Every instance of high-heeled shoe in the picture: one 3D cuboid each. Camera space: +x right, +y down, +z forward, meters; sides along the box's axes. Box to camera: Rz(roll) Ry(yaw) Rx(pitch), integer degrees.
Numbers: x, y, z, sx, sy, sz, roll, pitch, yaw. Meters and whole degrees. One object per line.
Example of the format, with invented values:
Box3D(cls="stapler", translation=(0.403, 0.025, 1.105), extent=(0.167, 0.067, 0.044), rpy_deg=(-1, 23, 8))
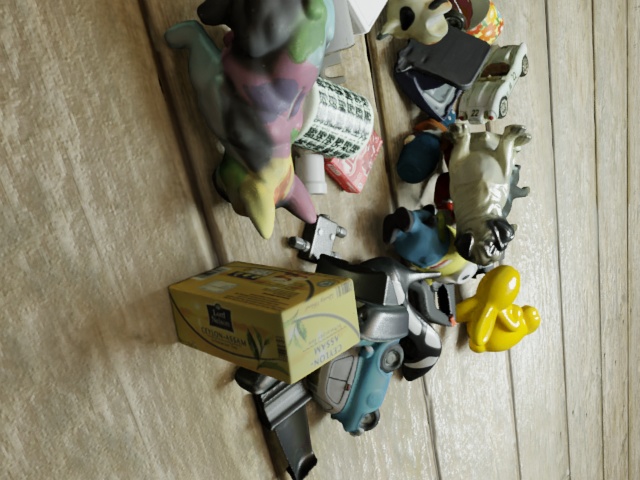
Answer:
Box3D(cls="high-heeled shoe", translation=(0.101, 0.131, 0.796), extent=(0.145, 0.086, 0.248), rpy_deg=(-6, 121, -14))

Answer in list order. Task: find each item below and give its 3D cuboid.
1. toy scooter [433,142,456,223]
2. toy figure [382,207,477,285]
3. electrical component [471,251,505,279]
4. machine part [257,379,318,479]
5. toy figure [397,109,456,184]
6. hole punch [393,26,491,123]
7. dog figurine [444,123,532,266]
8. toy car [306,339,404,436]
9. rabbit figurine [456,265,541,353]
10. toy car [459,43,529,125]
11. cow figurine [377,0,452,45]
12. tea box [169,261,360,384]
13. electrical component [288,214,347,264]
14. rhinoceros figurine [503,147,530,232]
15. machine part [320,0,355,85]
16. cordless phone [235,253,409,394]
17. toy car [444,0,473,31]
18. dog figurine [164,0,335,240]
Box3D(cls="toy scooter", translation=(0.237, -0.069, 0.890), extent=(0.183, 0.075, 0.135), rpy_deg=(59, 42, -33))
Box3D(cls="toy figure", translation=(0.167, 0.005, 0.791), extent=(0.180, 0.082, 0.089), rpy_deg=(31, 67, -34))
Box3D(cls="electrical component", translation=(0.298, 0.026, 0.999), extent=(0.119, 0.048, 0.074), rpy_deg=(-15, 107, -46))
Box3D(cls="machine part", translation=(-0.035, 0.232, 0.669), extent=(0.084, 0.039, 0.138), rpy_deg=(-30, 115, -47))
Box3D(cls="toy figure", translation=(0.165, -0.151, 0.824), extent=(0.154, 0.058, 0.064), rpy_deg=(-56, 138, -33))
Box3D(cls="hole punch", translation=(0.174, -0.253, 0.800), extent=(0.142, 0.116, 0.092), rpy_deg=(-56, 172, -24))
Box3D(cls="dog figurine", translation=(0.233, -0.064, 0.780), extent=(0.172, 0.121, 0.190), rpy_deg=(-7, 101, -63))
Box3D(cls="toy car", translation=(0.033, 0.165, 0.699), extent=(0.103, 0.109, 0.161), rpy_deg=(16, 95, -24))
Box3D(cls="rabbit figurine", translation=(0.310, 0.118, 0.976), extent=(0.162, 0.122, 0.173), rpy_deg=(-25, 137, -19))
Box3D(cls="toy car", translation=(0.309, -0.278, 0.953), extent=(0.202, 0.074, 0.056), rpy_deg=(-57, 135, -26))
Box3D(cls="cow figurine", translation=(0.110, -0.348, 0.706), extent=(0.085, 0.127, 0.194), rpy_deg=(-46, 112, -35))
Box3D(cls="tea box", translation=(-0.057, 0.071, 0.523), extent=(0.098, 0.170, 0.068), rpy_deg=(-21, 110, -43))
Box3D(cls="electrical component", translation=(-0.001, -0.002, 0.685), extent=(0.094, 0.021, 0.063), rpy_deg=(20, 80, -46))
Box3D(cls="rhinoceros figurine", translation=(0.335, -0.100, 1.013), extent=(0.112, 0.073, 0.190), rpy_deg=(24, 79, -36))
Box3D(cls="machine part", translation=(-0.016, -0.290, 0.591), extent=(0.079, 0.079, 0.242), rpy_deg=(-35, 121, -40))
Box3D(cls="cordless phone", translation=(-0.002, 0.111, 0.611), extent=(0.184, 0.147, 0.088), rpy_deg=(-44, 130, -29))
Box3D(cls="toy car", translation=(0.171, -0.397, 0.800), extent=(0.202, 0.053, 0.089), rpy_deg=(40, 55, -38))
Box3D(cls="dog figurine", translation=(-0.045, -0.116, 0.515), extent=(0.108, 0.192, 0.219), rpy_deg=(-24, 98, -50))
